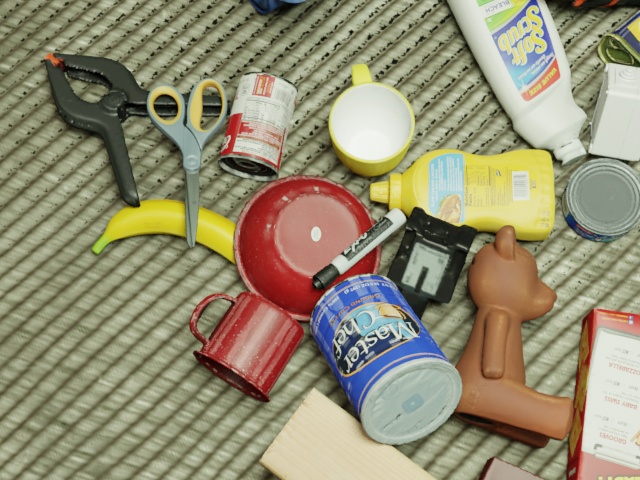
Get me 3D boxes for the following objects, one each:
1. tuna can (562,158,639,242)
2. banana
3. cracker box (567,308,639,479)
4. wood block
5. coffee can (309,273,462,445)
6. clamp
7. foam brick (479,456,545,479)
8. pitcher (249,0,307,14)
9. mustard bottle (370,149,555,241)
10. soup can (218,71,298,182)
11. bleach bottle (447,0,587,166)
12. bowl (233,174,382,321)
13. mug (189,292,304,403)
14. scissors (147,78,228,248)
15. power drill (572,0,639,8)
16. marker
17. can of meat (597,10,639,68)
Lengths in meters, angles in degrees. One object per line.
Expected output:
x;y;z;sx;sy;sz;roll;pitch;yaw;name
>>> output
0.303;-0.042;1.141;0.086;0.034;0.086;-1;75;2;tuna can
-0.144;-0.006;1.150;0.198;0.037;0.069;9;97;6;banana
0.336;0.187;1.059;0.164;0.072;0.213;8;76;5;cracker box
0.050;0.247;1.044;0.206;0.090;0.090;36;78;11;wood block
0.062;0.114;1.041;0.102;0.103;0.140;-27;41;-5;coffee can
-0.216;-0.150;1.186;0.210;0.036;0.164;41;67;16;clamp
0.193;0.254;1.056;0.078;0.053;0.051;23;77;7;foam brick
0.014;-0.357;1.188;0.242;0.145;0.149;-29;95;-9;pitcher
0.149;-0.049;1.136;0.191;0.058;0.096;1;71;2;mustard bottle
-0.066;-0.123;1.159;0.068;0.068;0.102;12;75;5;soup can
0.229;-0.200;1.173;0.102;0.068;0.251;-23;78;-9;bleach bottle
-0.007;0.001;1.112;0.162;0.055;0.162;3;76;-11;bowl
-0.078;0.100;1.084;0.117;0.093;0.081;37;73;-13;mug
-0.153;-0.091;1.135;0.096;0.016;0.201;14;65;1;scissors
0.284;-0.341;1.187;0.184;0.057;0.188;0;59;-36;power drill
0.039;0.010;1.078;0.121;0.020;0.020;-39;77;-19;marker
0.372;-0.207;1.171;0.084;0.057;0.102;-39;78;-10;can of meat
